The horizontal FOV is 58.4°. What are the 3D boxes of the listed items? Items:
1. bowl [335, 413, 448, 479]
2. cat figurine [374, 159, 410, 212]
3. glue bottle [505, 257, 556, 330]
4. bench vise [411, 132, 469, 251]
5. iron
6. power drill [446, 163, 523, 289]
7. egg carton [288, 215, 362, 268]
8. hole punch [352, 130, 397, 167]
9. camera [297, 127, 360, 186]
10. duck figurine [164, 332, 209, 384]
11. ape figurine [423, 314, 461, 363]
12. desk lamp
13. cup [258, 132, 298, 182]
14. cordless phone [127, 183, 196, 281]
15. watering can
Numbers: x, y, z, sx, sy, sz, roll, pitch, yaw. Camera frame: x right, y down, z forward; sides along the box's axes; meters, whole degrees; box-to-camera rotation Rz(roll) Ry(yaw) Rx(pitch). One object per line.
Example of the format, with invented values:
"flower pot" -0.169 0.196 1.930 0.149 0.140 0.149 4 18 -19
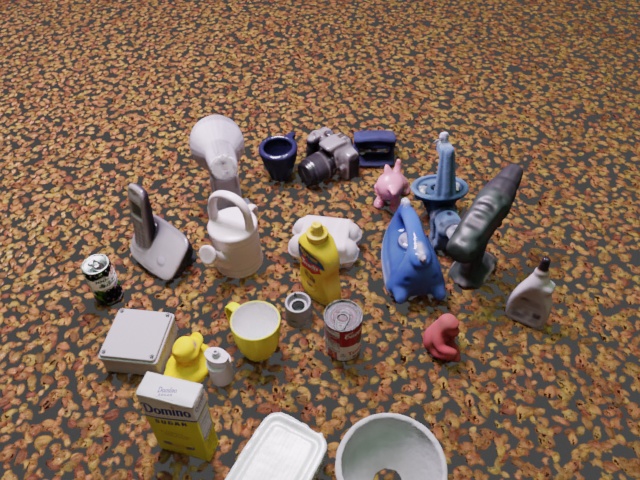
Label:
"bowl" 0.106 0.355 0.868 0.167 0.075 0.167 -1 47 1
"cat figurine" 0.161 -0.128 1.284 0.067 0.118 0.128 15 50 16
"glue bottle" 0.390 0.091 1.036 0.078 0.173 0.037 24 53 23
"bench vise" 0.269 -0.099 1.184 0.122 0.220 0.207 -19 49 -14
"iron" 0.180 -0.001 1.150 0.118 0.141 0.258 -5 47 -3
"power drill" 0.314 -0.014 1.111 0.075 0.209 0.230 27 54 25
"egg carton" 0.011 0.004 1.200 0.150 0.069 0.107 6 48 7
"hole punch" 0.132 -0.242 1.410 0.108 0.091 0.101 -1 47 2
"camera" 0.005 -0.200 1.368 0.137 0.101 0.142 -32 54 -24
"duck figurine" -0.237 0.209 1.008 0.077 0.086 0.105 23 52 22
"ape figurine" 0.225 0.168 1.025 0.076 0.092 0.078 20 51 19
"desk lamp" -0.205 -0.136 1.240 0.118 0.214 0.203 -13 48 -10
"cup" -0.091 -0.196 1.372 0.091 0.095 0.118 20 51 19
"cordless phone" -0.331 -0.018 1.154 0.147 0.185 0.094 28 54 26
"watering can" -0.174 -0.014 1.139 0.101 0.194 0.173 2 47 4
